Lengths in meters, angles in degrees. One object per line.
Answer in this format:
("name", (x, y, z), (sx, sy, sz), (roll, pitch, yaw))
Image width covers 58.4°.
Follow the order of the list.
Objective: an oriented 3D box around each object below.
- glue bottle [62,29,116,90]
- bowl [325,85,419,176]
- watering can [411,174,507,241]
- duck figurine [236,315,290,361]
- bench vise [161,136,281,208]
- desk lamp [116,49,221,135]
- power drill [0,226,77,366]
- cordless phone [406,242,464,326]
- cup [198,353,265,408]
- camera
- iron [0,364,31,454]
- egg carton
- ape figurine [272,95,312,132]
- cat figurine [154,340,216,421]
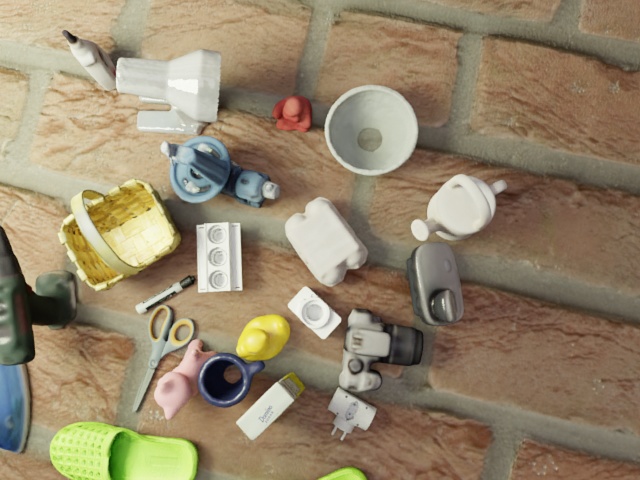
("glue bottle", (-0.420, -0.336, 1.040), (0.037, 0.173, 0.078), (-28, 83, 0))
("bowl", (0.094, -0.193, 1.052), (0.167, 0.075, 0.167), (0, 84, 3))
("watering can", (0.239, -0.052, 0.971), (0.101, 0.194, 0.173), (39, 87, 6))
("duck figurine", (-0.104, 0.176, 1.019), (0.104, 0.086, 0.077), (-33, 84, -1))
("bench vise", (-0.174, -0.127, 0.985), (0.207, 0.220, 0.121), (-2, 84, 3))
("desk lamp", (-0.253, -0.256, 1.004), (0.203, 0.213, 0.118), (2, 84, 3))
("power drill", (-0.505, 0.094, 0.983), (0.075, 0.208, 0.230), (-8, 84, 2))
("cordless phone", (0.204, 0.073, 0.965), (0.094, 0.185, 0.147), (-12, 84, 2))
("cup", (-0.148, 0.236, 1.010), (0.117, 0.095, 0.092), (-23, 84, 0))
("camera", (0.108, 0.197, 1.000), (0.136, 0.101, 0.143), (7, 85, 3))
("iron", (-0.600, 0.266, 1.005), (0.118, 0.141, 0.258), (-22, 84, 1))
("egg carton", (0.010, 0.004, 1.039), (0.107, 0.069, 0.150), (-38, 84, -1))
("ape figurine", (-0.048, -0.236, 1.054), (0.078, 0.092, 0.076), (45, 88, 6))
("cat figurine", (-0.242, 0.243, 1.002), (0.067, 0.118, 0.128), (30, 86, 5))
